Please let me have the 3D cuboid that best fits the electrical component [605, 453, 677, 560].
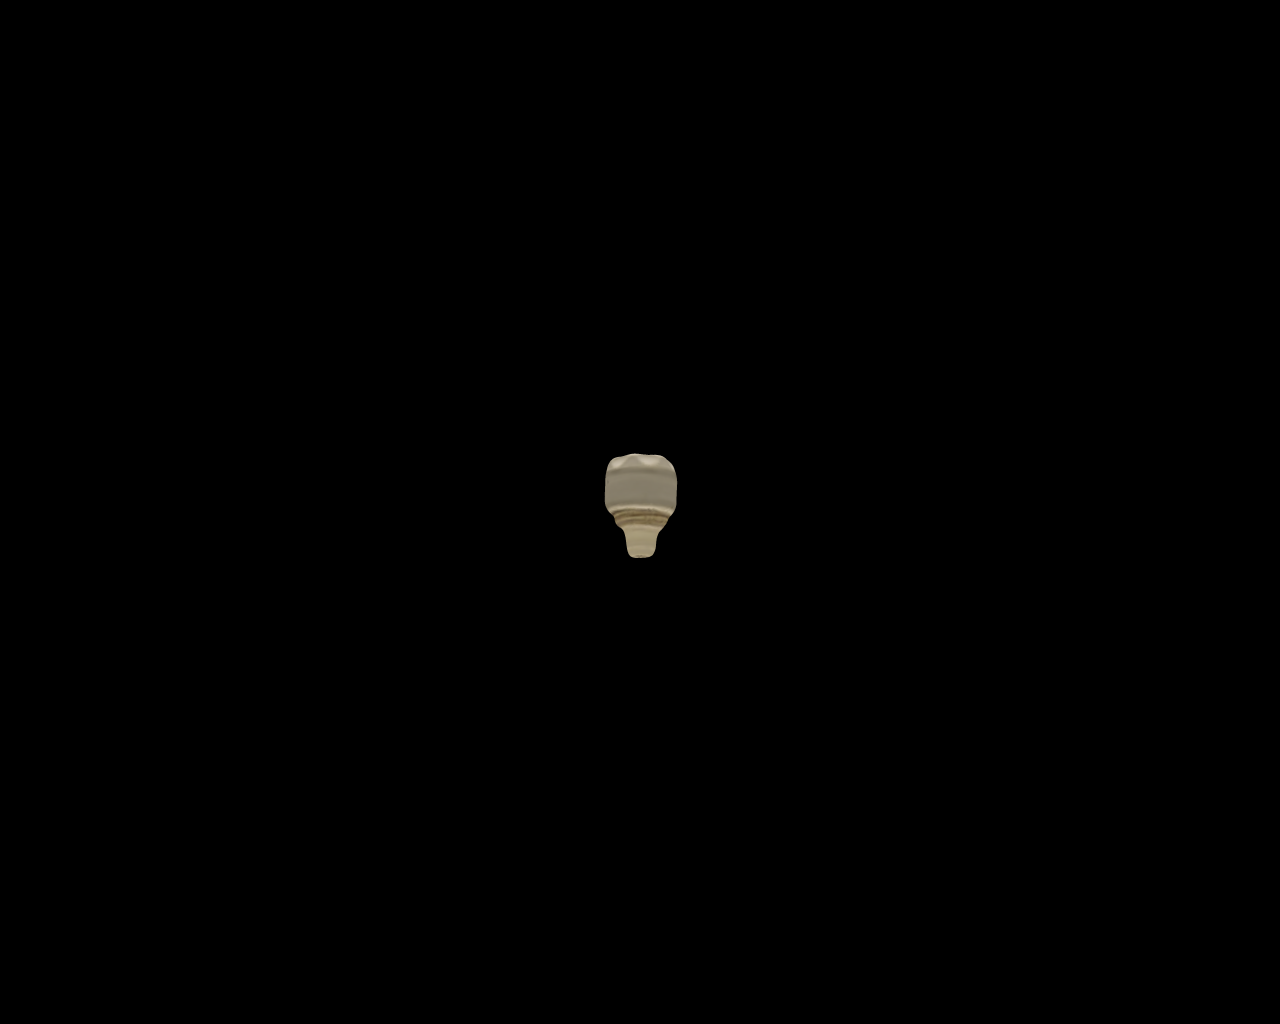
[{"bbox_3d":[0.001,-0.003,0.650,0.043,0.062,0.043,0,-10,0],"label":"electrical component"}]
